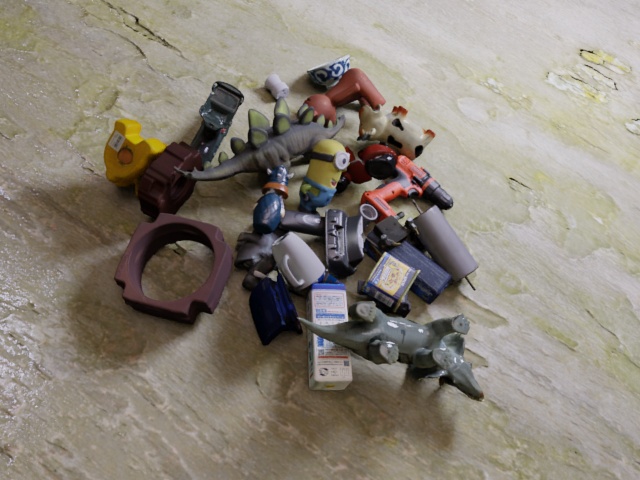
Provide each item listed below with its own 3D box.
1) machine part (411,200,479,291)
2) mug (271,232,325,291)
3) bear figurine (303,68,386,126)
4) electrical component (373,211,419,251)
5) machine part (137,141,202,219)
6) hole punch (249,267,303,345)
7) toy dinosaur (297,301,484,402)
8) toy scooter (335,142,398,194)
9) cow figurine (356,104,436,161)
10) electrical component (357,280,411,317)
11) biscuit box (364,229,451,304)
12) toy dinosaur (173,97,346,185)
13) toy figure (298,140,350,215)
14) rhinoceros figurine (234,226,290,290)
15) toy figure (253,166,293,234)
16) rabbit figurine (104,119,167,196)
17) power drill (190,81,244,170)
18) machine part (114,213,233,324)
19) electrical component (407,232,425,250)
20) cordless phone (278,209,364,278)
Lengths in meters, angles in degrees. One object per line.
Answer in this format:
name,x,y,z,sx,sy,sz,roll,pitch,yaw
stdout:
machine part,0.276,0.010,1.202,0.079,0.079,0.243,-32,82,-23
mug,-0.056,0.045,1.096,0.107,0.081,0.109,55,29,-10
bear figurine,0.048,-0.343,1.376,0.196,0.120,0.131,-42,112,-3
electrical component,0.164,-0.019,1.171,0.102,0.045,0.078,-26,68,-22
machine part,-0.319,-0.124,1.158,0.056,0.179,0.179,30,61,4
hole punch,-0.093,0.140,1.077,0.092,0.115,0.142,-16,64,-8
toy dinosaur,0.137,0.192,1.020,0.405,0.192,0.131,17,65,-9
toy scooter,0.099,-0.188,1.291,0.184,0.075,0.135,-19,38,21
cow figurine,0.177,-0.269,1.341,0.195,0.085,0.127,33,92,-17
electrical component,0.136,0.119,1.156,0.119,0.047,0.075,6,60,-5
biscuit box,0.191,0.051,1.196,0.203,0.059,0.063,40,62,14
toy dinosaur,-0.107,-0.203,1.207,0.471,0.198,0.105,-34,45,-30
toy figure,0.002,-0.139,1.218,0.089,0.180,0.082,27,15,-4
rhinoceros figurine,-0.126,0.020,1.164,0.112,0.073,0.190,28,58,-5
toy figure,-0.102,-0.088,1.147,0.064,0.058,0.154,26,62,-20
rabbit figurine,-0.388,-0.172,1.194,0.122,0.173,0.162,28,105,8
power drill,-0.239,-0.280,1.237,0.086,0.207,0.232,29,69,-17
machine part,-0.291,0.058,1.091,0.201,0.087,0.201,13,66,7
electrical component,0.236,-0.008,1.257,0.094,0.021,0.063,2,61,-10
cordless phone,-0.003,-0.003,1.162,0.184,0.088,0.146,10,60,-16
